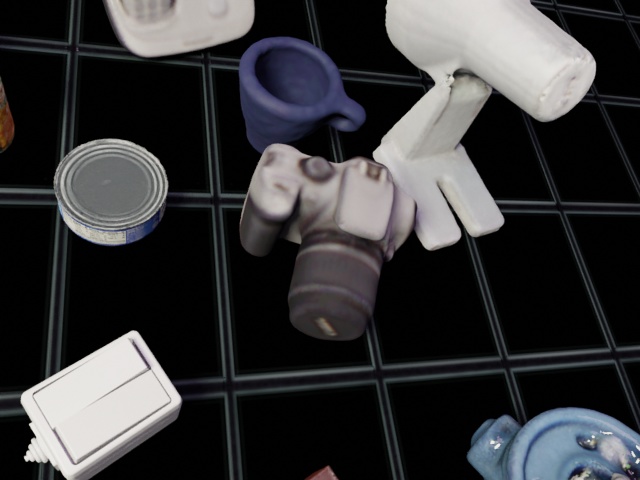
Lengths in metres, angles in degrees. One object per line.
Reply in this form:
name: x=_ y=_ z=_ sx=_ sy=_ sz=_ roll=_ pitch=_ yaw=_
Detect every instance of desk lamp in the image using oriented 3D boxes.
desk lamp: x=0.133 y=-0.132 z=0.514 sx=0.118 sy=0.213 sz=0.203 roll=-17 pitch=69 yaw=-25

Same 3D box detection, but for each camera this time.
camera: x=0.004 y=0.002 z=0.465 sx=0.143 sy=0.100 sz=0.137 roll=17 pitch=59 yaw=-8

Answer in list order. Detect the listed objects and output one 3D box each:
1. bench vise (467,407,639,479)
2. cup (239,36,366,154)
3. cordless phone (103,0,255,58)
bench vise: x=0.219 y=0.184 z=0.366 sx=0.207 sy=0.219 sz=0.122 roll=37 pitch=58 yaw=4
cup: x=-0.022 y=-0.115 z=0.524 sx=0.118 sy=0.095 sz=0.092 roll=25 pitch=58 yaw=-3
cordless phone: x=-0.124 y=-0.264 z=0.518 sx=0.148 sy=0.185 sz=0.094 roll=-25 pitch=72 yaw=-28
